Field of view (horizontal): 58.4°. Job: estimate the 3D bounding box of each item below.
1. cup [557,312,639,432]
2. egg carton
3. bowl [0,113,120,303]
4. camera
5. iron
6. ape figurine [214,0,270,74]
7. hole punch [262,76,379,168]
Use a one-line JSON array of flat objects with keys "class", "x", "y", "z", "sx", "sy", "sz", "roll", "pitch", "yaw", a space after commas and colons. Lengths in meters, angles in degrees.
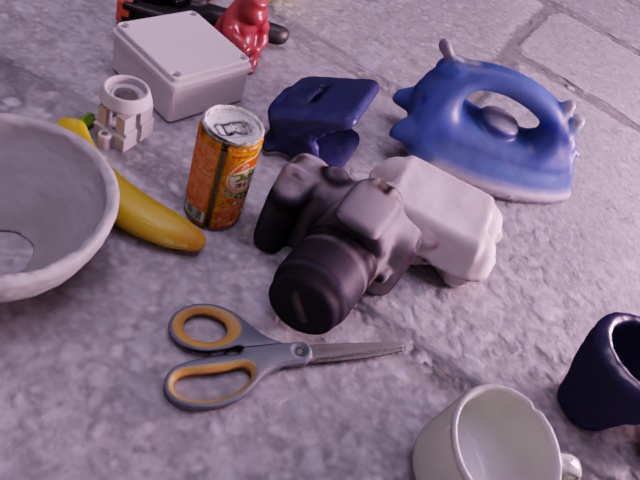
[{"class": "cup", "x": 0.261, "y": 0.131, "z": 0.487, "sx": 0.117, "sy": 0.095, "sz": 0.092, "roll": 41, "pitch": 47, "yaw": 15}, {"class": "egg carton", "x": 0.109, "y": -0.020, "z": 0.576, "sx": 0.150, "sy": 0.069, "sz": 0.107, "roll": 28, "pitch": 45, "yaw": 2}, {"class": "bowl", "x": -0.236, "y": -0.014, "z": 0.419, "sx": 0.168, "sy": 0.074, "sz": 0.167, "roll": 12, "pitch": 46, "yaw": -13}, {"class": "camera", "x": 0.004, "y": 0.002, "z": 0.490, "sx": 0.143, "sy": 0.100, "sz": 0.137, "roll": 33, "pitch": 45, "yaw": 8}, {"class": "iron", "x": 0.218, "y": -0.137, "z": 0.679, "sx": 0.258, "sy": 0.141, "sz": 0.118, "roll": 17, "pitch": 45, "yaw": -8}, {"class": "ape figurine", "x": -0.089, "y": -0.263, "z": 0.695, "sx": 0.078, "sy": 0.092, "sz": 0.076, "roll": -29, "pitch": 66, "yaw": -39}, {"class": "hole punch", "x": 0.000, "y": -0.138, "z": 0.621, "sx": 0.101, "sy": 0.091, "sz": 0.109, "roll": 28, "pitch": 45, "yaw": 3}]
